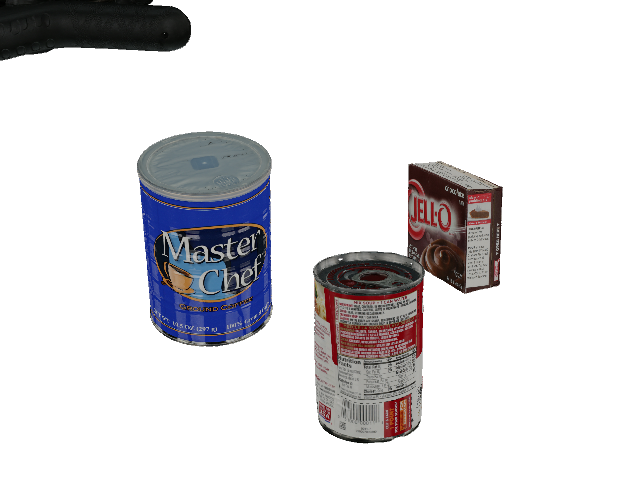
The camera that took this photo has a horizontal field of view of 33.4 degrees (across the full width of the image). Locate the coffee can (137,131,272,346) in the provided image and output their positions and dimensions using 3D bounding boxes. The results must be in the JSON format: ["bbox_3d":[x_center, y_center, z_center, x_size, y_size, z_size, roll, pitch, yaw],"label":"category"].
[{"bbox_3d":[-0.090,-0.002,0.851,0.103,0.140,0.103,1,32,-1],"label":"coffee can"}]

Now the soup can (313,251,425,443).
[{"bbox_3d":[0.030,0.066,0.662,0.068,0.102,0.068,-1,18,0],"label":"soup can"}]

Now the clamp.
[{"bbox_3d":[-0.165,-0.134,0.630,0.171,0.039,0.120,-4,22,-8],"label":"clamp"}]

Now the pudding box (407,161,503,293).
[{"bbox_3d":[0.113,-0.014,0.918,0.039,0.090,0.114,-8,17,-22],"label":"pudding box"}]
